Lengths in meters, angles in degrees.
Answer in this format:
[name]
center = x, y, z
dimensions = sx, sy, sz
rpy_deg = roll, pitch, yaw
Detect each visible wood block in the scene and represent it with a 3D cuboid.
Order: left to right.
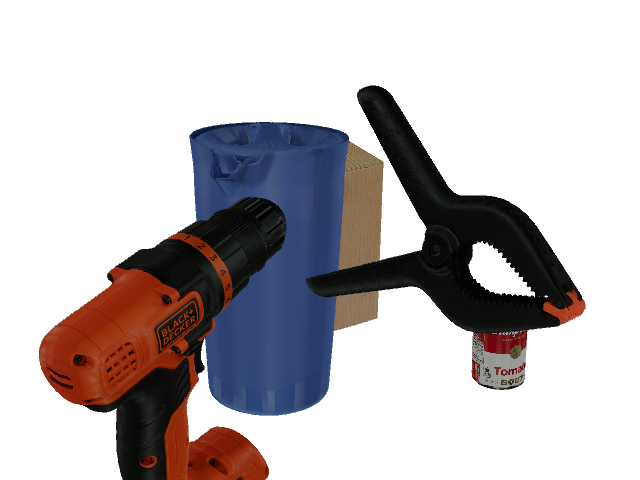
[wood block]
center = 0.012, -0.004, 1.273
dimensions = 0.090, 0.206, 0.090
rpy_deg = -14, 30, -26

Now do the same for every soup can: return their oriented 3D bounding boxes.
[soup can]
center = 0.225, 0.127, 1.340
dimensions = 0.068, 0.102, 0.068
rpy_deg = -1, 19, 0

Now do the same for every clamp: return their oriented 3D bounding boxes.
[clamp]
center = 0.085, -0.007, 0.729
dimensions = 0.210, 0.165, 0.036
rpy_deg = 22, 24, 33

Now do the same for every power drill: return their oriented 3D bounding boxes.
[power drill]
center = -0.077, 0.083, 0.640
dimensions = 0.057, 0.188, 0.184
rpy_deg = 18, 38, 33

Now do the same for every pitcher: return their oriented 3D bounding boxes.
[pitcher]
center = -0.039, 0.019, 0.931
dimensions = 0.149, 0.243, 0.145
rpy_deg = -6, 18, -21
